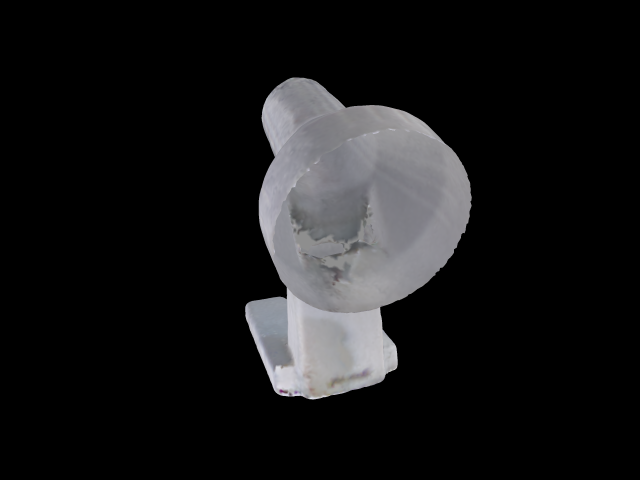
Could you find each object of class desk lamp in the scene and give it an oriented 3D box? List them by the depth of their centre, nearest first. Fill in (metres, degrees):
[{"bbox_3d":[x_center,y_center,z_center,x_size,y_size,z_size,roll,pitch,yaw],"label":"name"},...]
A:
[{"bbox_3d":[0.004,0.001,0.400,0.118,0.214,0.202,-7,21,-18],"label":"desk lamp"}]
